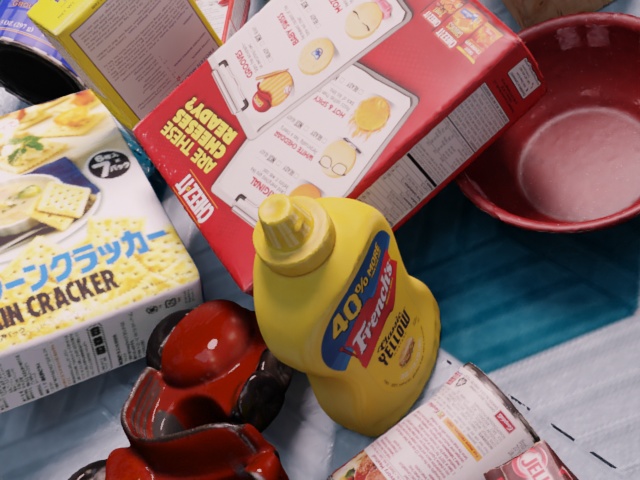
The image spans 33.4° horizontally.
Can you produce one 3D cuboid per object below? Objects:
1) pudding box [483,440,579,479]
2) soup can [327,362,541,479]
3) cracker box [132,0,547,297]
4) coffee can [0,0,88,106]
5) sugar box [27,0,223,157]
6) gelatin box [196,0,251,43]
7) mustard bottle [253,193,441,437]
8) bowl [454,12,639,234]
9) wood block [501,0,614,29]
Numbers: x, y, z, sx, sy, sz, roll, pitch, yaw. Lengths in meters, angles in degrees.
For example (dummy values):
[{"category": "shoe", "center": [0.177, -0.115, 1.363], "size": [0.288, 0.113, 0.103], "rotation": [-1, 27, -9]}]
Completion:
[{"category": "pudding box", "center": [0.126, 0.156, 0.506], "size": [0.039, 0.113, 0.090], "rotation": [-29, 53, 9]}, {"category": "soup can", "center": [0.064, 0.124, 0.583], "size": [0.102, 0.068, 0.069], "rotation": [-40, 53, -4]}, {"category": "cracker box", "center": [0.008, -0.080, 0.668], "size": [0.214, 0.072, 0.164], "rotation": [-43, 54, 6]}, {"category": "coffee can", "center": [-0.204, -0.187, 0.872], "size": [0.103, 0.102, 0.140], "rotation": [10, 65, 28]}, {"category": "sugar box", "center": [-0.117, -0.125, 0.748], "size": [0.093, 0.176, 0.048], "rotation": [-46, 55, -9]}, {"category": "gelatin box", "center": [-0.099, -0.166, 0.857], "size": [0.073, 0.030, 0.089], "rotation": [-8, 54, 20]}, {"category": "mustard bottle", "center": [0.011, 0.032, 0.585], "size": [0.058, 0.191, 0.096], "rotation": [19, 69, 32]}, {"category": "bowl", "center": [0.161, -0.062, 0.661], "size": [0.162, 0.055, 0.162], "rotation": [-12, 56, 17]}, {"category": "wood block", "center": [0.138, -0.239, 0.687], "size": [0.090, 0.206, 0.091], "rotation": [-29, 53, 5]}]
